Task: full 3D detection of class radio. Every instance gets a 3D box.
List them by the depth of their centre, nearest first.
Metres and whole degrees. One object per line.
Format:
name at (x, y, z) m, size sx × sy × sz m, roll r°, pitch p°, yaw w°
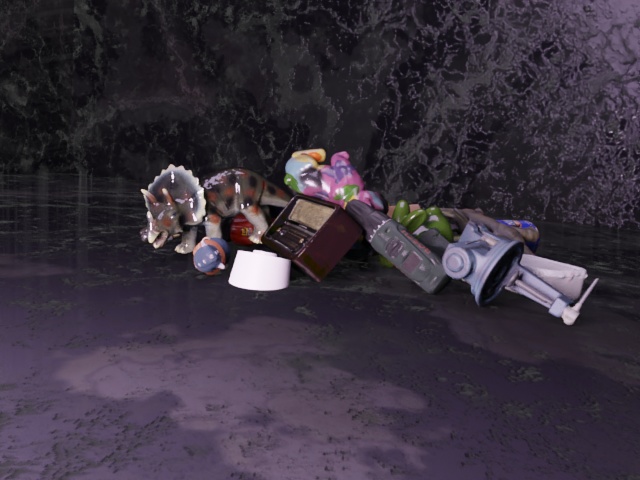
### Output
radio at (-0.024, -0.009, 1.015) m, size 0.073 × 0.131 × 0.230 m, roll 43°, pitch -7°, yaw -22°

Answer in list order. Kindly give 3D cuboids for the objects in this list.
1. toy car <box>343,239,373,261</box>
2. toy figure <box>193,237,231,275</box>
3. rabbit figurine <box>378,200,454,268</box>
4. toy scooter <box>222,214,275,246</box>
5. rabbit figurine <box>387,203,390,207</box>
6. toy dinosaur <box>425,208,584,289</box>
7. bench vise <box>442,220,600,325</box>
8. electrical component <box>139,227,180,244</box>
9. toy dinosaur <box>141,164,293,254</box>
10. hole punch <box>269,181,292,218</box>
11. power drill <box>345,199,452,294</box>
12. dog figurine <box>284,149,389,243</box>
toy car at (0.078, -0.009, 1.187) m, size 0.109 × 0.102 × 0.162 m, roll 8°, pitch 44°, yaw 24°
toy figure at (-0.187, 0.029, 0.931) m, size 0.064 × 0.057 × 0.154 m, roll 27°, pitch 4°, yaw -3°
rabbit figurine at (0.202, 0.000, 1.153) m, size 0.170 × 0.158 × 0.121 m, roll -17°, pitch 28°, yaw -28°
toy scooter at (-0.143, -0.021, 1.272) m, size 0.135 × 0.075 × 0.184 m, roll 8°, pitch 4°, yaw 13°
rabbit figurine at (0.101, -0.077, 1.433) m, size 0.163 × 0.122 × 0.173 m, roll 1°, pitch -32°, yaw 31°
toy dinosaur at (0.416, 0.006, 1.258) m, size 0.198 × 0.105 × 0.472 m, roll 2°, pitch 19°, yaw -44°
bench vise at (0.316, 0.058, 0.881) m, size 0.241 × 0.128 × 0.223 m, roll 36°, pitch 15°, yaw 34°
electrical component at (-0.358, -0.015, 1.201) m, size 0.078 × 0.045 × 0.102 m, roll -27°, pitch 14°, yaw -14°
toy dinosaur at (-0.187, -0.080, 1.090) m, size 0.405 × 0.191 × 0.131 m, roll -25°, pitch 33°, yaw -35°
hole punch at (-0.104, -0.086, 1.325) m, size 0.142 × 0.092 × 0.116 m, roll 14°, pitch 13°, yaw -35°
power drill at (0.172, 0.006, 1.007) m, size 0.232 × 0.086 × 0.207 m, roll 45°, pitch 16°, yaw 30°
dog figurine at (0.036, -0.092, 1.124) m, size 0.191 × 0.108 × 0.219 m, roll -1°, pitch 40°, yaw -23°
